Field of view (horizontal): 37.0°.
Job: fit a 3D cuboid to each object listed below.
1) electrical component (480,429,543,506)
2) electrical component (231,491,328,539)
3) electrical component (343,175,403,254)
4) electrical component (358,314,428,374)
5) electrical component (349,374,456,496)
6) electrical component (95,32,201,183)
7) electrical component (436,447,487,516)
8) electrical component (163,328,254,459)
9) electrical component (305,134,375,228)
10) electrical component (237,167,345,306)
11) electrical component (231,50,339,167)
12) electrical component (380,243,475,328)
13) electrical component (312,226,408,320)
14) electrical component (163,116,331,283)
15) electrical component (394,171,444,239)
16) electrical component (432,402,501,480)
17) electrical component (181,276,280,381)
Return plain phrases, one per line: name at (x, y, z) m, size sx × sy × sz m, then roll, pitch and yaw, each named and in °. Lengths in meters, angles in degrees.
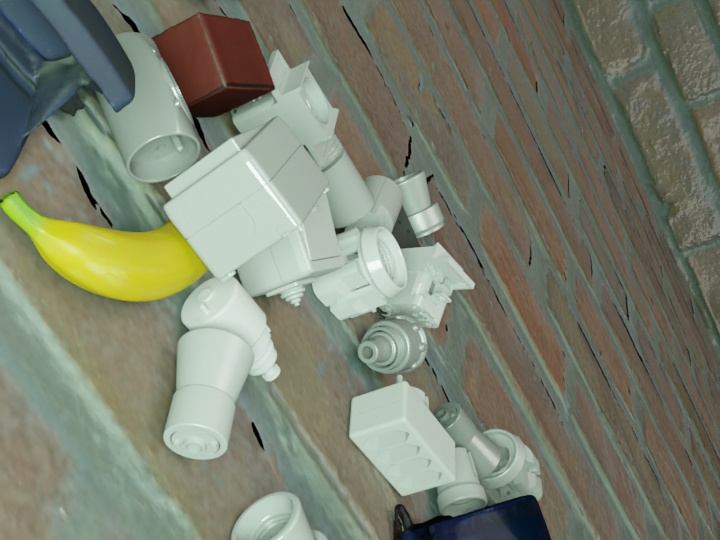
electrical component at (0.128, 0.179, 0.968) m, size 0.057 × 0.058 × 0.078 m, roll 53°, pitch 27°, yaw -41°
electrical component at (-0.040, 0.160, 0.607) m, size 0.055 × 0.045 × 0.045 m, roll 59°, pitch 24°, yaw -25°
electrical component at (0.008, -0.043, 0.903) m, size 0.043 × 0.043 × 0.081 m, roll 61°, pitch 24°, yaw -20°
electrical component at (0.021, 0.061, 0.841) m, size 0.062 × 0.048 × 0.048 m, roll -7°, pitch 77°, yaw -61°
electrical component at (0.034, 0.114, 0.817) m, size 0.083 × 0.047 × 0.075 m, roll 53°, pitch 27°, yaw -35°
electrical component at (-0.121, -0.086, 0.631) m, size 0.079 × 0.044 × 0.077 m, roll 69°, pitch -5°, yaw -65°
electrical component at (0.080, 0.174, 0.885) m, size 0.040 × 0.040 × 0.046 m, roll 41°, pitch 28°, yaw -49°
electrical component at (-0.085, 0.070, 0.590) m, size 0.044 × 0.044 × 0.065 m, roll 51°, pitch 33°, yaw -38°
electrical component at (-0.026, -0.078, 0.853) m, size 0.081 × 0.043 × 0.043 m, roll 57°, pitch 25°, yaw -28°
electrical component at (-0.050, -0.024, 0.725) m, size 0.062 × 0.061 × 0.096 m, roll -12°, pitch 82°, yaw -68°
electrical component at (-0.056, -0.113, 0.789) m, size 0.081 × 0.064 × 0.042 m, roll 56°, pitch 26°, yaw -29°
electrical component at (0.050, 0.015, 0.915) m, size 0.042 × 0.081 × 0.063 m, roll 45°, pitch 56°, yaw -37°
electrical component at (0.000, 0.000, 0.827) m, size 0.078 × 0.057 × 0.058 m, roll 48°, pitch 30°, yaw -42°
electrical component at (-0.064, -0.048, 0.618) m, size 0.061 × 0.062 × 0.096 m, roll 53°, pitch 21°, yaw -12°
electrical component at (0.050, -0.060, 1.016) m, size 0.055 × 0.045 × 0.045 m, roll 66°, pitch 22°, yaw -9°
electrical component at (0.087, 0.145, 0.925) m, size 0.065 × 0.044 × 0.044 m, roll 53°, pitch 27°, yaw -25°
electrical component at (-0.073, 0.038, 0.644) m, size 0.078 × 0.040 × 0.040 m, roll 54°, pitch 26°, yaw -34°
